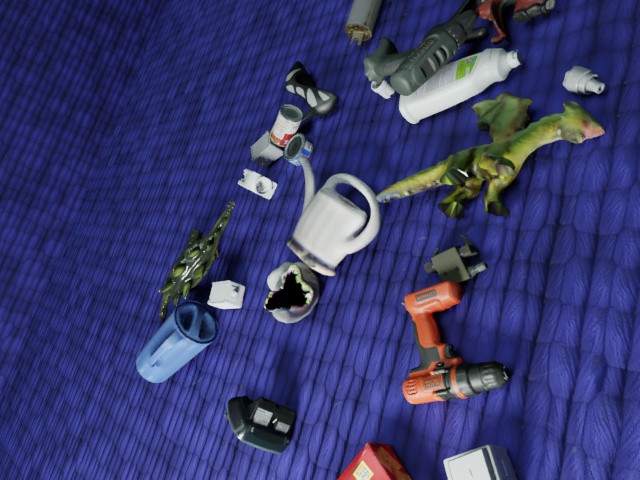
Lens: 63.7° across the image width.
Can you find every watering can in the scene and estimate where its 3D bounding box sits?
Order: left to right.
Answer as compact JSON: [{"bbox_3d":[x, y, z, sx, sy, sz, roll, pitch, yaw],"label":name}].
[{"bbox_3d":[0.004,-0.059,1.176,0.223,0.103,0.353,-57,42,5],"label":"watering can"}]

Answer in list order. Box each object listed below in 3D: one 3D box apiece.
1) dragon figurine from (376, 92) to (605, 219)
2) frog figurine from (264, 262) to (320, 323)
[{"bbox_3d":[0.296,-0.171,0.955,0.410,0.120,0.247,3,54,46],"label":"dragon figurine"},{"bbox_3d":[-0.064,0.116,1.179,0.159,0.122,0.138,166,119,-86],"label":"frog figurine"}]
